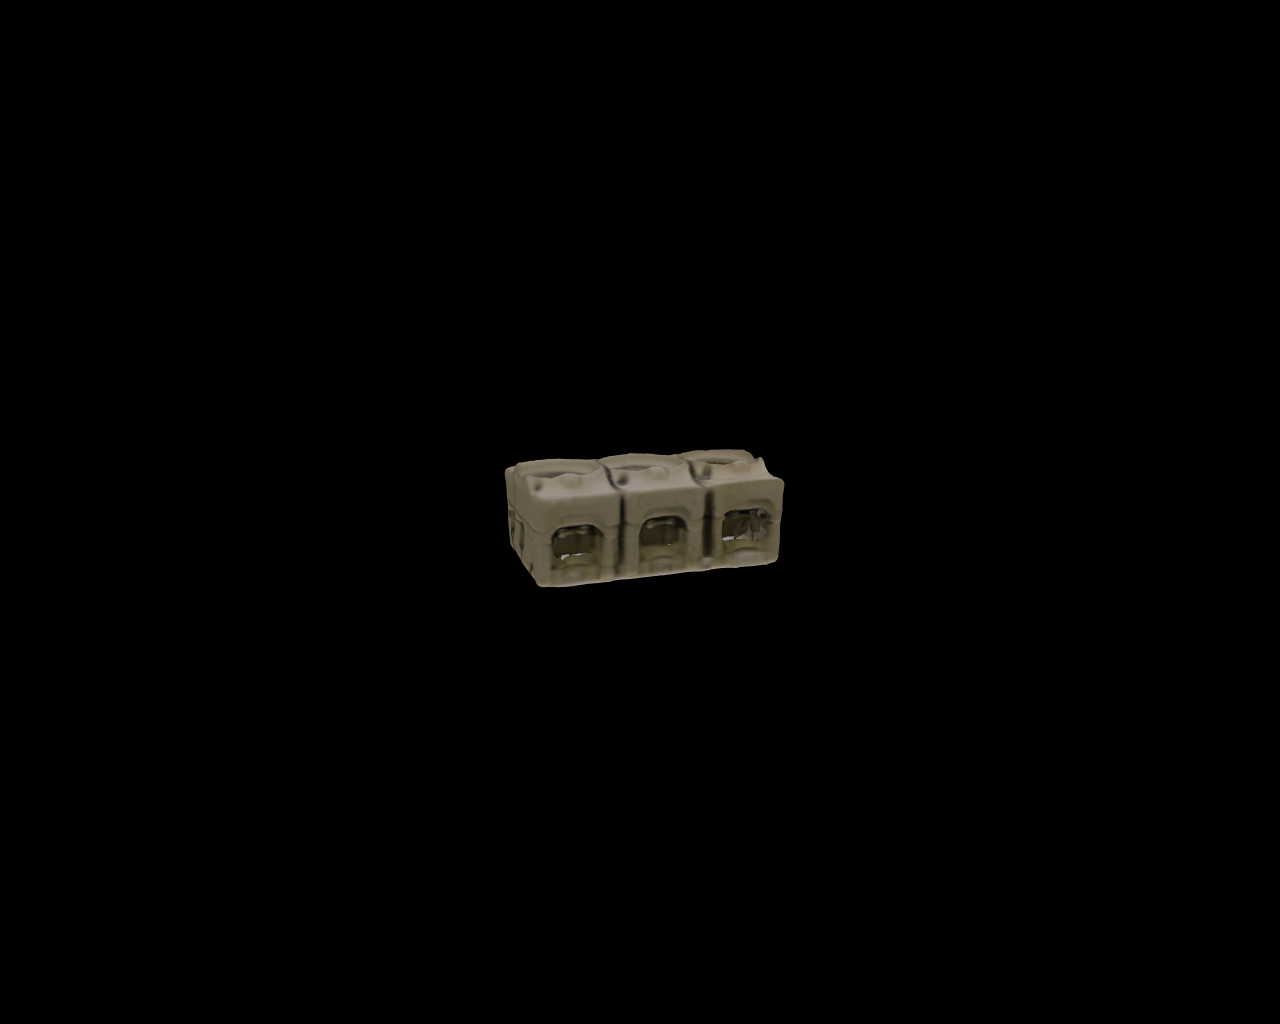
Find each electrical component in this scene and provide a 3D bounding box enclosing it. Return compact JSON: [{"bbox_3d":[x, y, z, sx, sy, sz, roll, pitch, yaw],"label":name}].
[{"bbox_3d":[0.001,-0.003,0.650,0.150,0.061,0.089,-5,16,-18],"label":"electrical component"}]
